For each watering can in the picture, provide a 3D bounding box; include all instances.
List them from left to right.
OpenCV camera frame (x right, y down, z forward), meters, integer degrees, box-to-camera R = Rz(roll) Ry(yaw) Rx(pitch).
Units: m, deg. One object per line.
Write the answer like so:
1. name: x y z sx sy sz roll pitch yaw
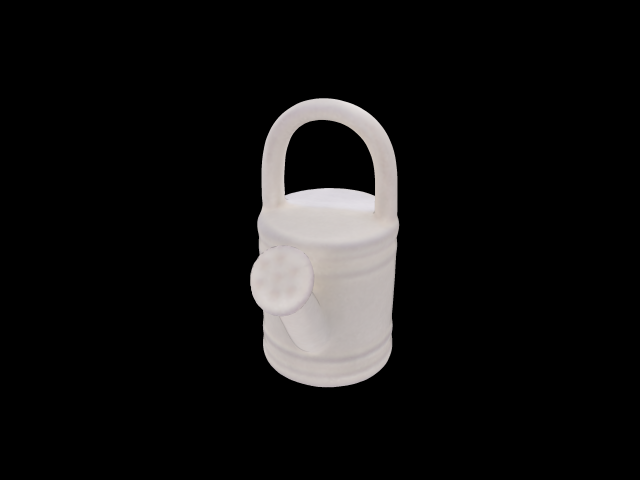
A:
1. watering can: 0.006 0.002 0.399 0.101 0.194 0.172 -2 27 -3
